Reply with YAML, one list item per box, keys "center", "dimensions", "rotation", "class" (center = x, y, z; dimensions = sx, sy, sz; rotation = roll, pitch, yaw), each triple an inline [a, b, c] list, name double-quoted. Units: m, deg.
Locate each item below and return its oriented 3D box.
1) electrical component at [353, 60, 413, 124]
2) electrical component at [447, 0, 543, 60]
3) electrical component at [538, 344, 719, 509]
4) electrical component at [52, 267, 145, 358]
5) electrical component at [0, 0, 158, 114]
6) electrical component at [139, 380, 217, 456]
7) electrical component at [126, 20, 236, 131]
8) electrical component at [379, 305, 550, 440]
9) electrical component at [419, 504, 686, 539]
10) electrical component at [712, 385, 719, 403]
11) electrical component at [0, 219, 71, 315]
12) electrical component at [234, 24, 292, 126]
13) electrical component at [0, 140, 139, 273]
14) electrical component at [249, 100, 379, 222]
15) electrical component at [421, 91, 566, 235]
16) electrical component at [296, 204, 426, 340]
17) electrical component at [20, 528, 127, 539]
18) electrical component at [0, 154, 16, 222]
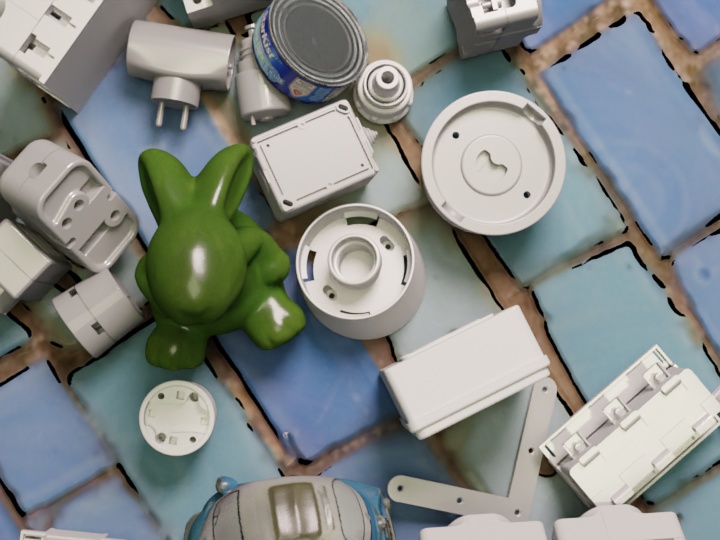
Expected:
- center: [0.019, -0.140, 0.824]
  dimensions: [0.048, 0.062, 0.048]
  rotation: [0, 87, -2]
  class: "electrical component"
- center: [0.103, -0.199, 0.816]
  dimensions: [0.056, 0.089, 0.050]
  rotation: [-14, 88, -3]
  class: "electrical component"
- center: [0.209, 0.126, 0.816]
  dimensions: [0.121, 0.063, 0.078]
  rotation: [-40, 89, -4]
  class: "electrical component"
- center: [-0.196, 0.031, 0.812]
  dimensions: [0.047, 0.055, 0.055]
  rotation: [-36, 89, -7]
  class: "electrical component"
- center: [-0.193, -0.219, 0.799]
  dimensions: [0.060, 0.105, 0.186]
  rotation: [34, 86, 0]
  class: "electrical component"
- center: [-0.135, 0.110, 0.812]
  dimensions: [0.055, 0.047, 0.055]
  rotation: [0, 87, -2]
  class: "electrical component"
- center: [-0.140, -0.147, 0.827]
  dimensions: [0.077, 0.044, 0.079]
  rotation: [9, 86, -2]
  class: "electrical component"
- center: [0.074, 0.074, 0.791]
  dimensions: [0.109, 0.108, 0.056]
  rotation: [-26, 86, -3]
  class: "electrical component"
- center: [0.138, 0.232, 0.782]
  dimensions: [0.186, 0.060, 0.105]
  rotation: [-3, 127, -2]
  class: "electrical component"
- center: [0.300, 0.106, 0.833]
  dimensions: [0.040, 0.040, 0.046]
  rotation: [-44, 84, -4]
  class: "electrical component"
- center: [-0.266, 0.007, 0.804]
  dimensions: [0.047, 0.065, 0.076]
  rotation: [44, 86, 1]
  class: "electrical component"
- center: [-0.077, -0.150, 0.832]
  dimensions: [0.040, 0.040, 0.078]
  rotation: [-9, 87, -3]
  class: "electrical component"
- center: [-0.215, -0.048, 0.790]
  dimensions: [0.059, 0.095, 0.053]
  rotation: [27, 72, 32]
  class: "electrical component"
- center: [-0.031, -0.084, 0.823]
  dimensions: [0.096, 0.061, 0.061]
  rotation: [-25, 88, -11]
  class: "electrical component"
- center: [0.098, -0.078, 0.824]
  dimensions: [0.108, 0.060, 0.108]
  rotation: [0, 87, -2]
  class: "electrical component"
- center: [0.000, 0.000, 0.827]
  dimensions: [0.099, 0.064, 0.099]
  rotation: [-2, 76, 7]
  class: "electrical component"
- center: [-0.221, 0.259, 0.793]
  dimensions: [0.079, 0.063, 0.121]
  rotation: [6, 87, -2]
  class: "electrical component"
- center: [-0.293, -0.057, 0.783]
  dimensions: [0.057, 0.113, 0.078]
  rotation: [28, 86, 3]
  class: "electrical component"
